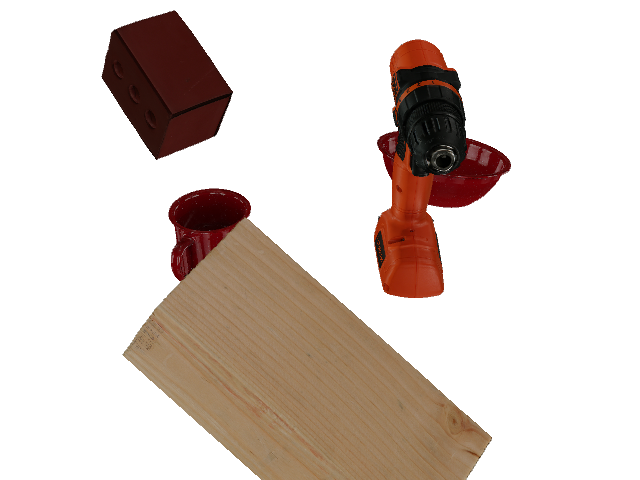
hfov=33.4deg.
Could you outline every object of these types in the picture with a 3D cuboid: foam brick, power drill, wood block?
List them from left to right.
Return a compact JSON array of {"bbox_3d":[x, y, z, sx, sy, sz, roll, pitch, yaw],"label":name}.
[{"bbox_3d":[-0.105,-0.106,0.723,0.051,0.078,0.053,-26,-18,-30],"label":"foam brick"},{"bbox_3d":[-0.010,0.097,0.669,0.090,0.206,0.090,-49,1,-34],"label":"wood block"},{"bbox_3d":[0.082,-0.049,0.867,0.057,0.188,0.184,3,33,-2],"label":"power drill"}]

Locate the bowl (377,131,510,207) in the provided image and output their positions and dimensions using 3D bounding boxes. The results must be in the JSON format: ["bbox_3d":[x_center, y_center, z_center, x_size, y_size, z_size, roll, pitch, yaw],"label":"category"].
[{"bbox_3d":[0.143,-0.082,1.281,0.162,0.055,0.162,7,23,-3],"label":"bowl"}]

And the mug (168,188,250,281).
[{"bbox_3d":[-0.129,0.005,1.214,0.093,0.081,0.117,16,38,24],"label":"mug"}]
